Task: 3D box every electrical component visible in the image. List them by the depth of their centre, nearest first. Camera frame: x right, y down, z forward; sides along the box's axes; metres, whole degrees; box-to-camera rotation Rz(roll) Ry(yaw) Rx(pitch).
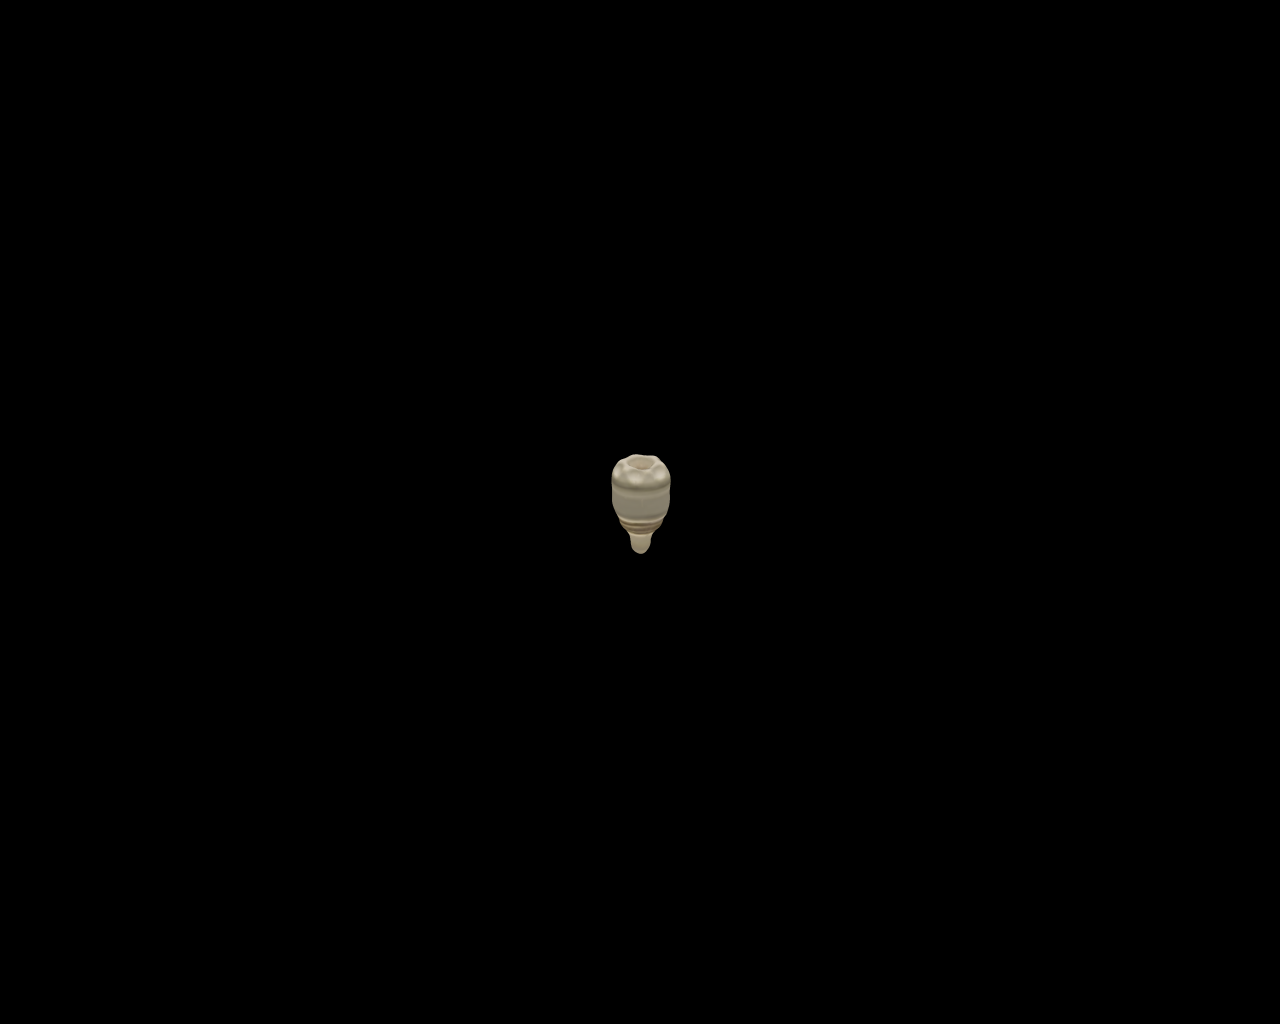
[{"bbox_3d":[0.001,-0.003,0.650,0.035,0.061,0.035,0,24,0],"label":"electrical component"}]
